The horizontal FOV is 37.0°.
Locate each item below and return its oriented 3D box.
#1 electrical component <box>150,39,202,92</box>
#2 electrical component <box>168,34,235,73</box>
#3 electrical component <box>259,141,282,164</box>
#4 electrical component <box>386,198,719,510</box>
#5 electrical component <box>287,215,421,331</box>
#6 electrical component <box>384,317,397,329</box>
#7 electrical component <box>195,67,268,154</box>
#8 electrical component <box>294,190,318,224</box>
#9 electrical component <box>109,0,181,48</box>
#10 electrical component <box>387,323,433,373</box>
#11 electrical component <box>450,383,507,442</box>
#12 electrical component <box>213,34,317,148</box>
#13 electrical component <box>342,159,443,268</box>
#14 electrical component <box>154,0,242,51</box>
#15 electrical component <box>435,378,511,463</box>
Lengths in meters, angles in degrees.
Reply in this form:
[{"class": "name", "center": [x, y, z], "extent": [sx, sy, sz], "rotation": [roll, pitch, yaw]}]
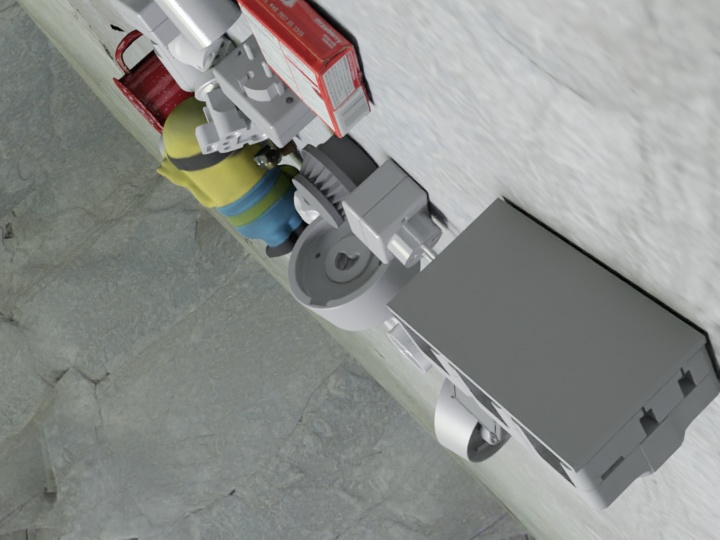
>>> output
[{"class": "electrical component", "center": [-0.165, -0.205, 0.986], "extent": [0.043, 0.043, 0.081], "rotation": [43, 173, 32]}, {"class": "electrical component", "center": [-0.132, -0.186, 0.902], "extent": [0.046, 0.040, 0.040], "rotation": [36, 169, 33]}, {"class": "electrical component", "center": [-0.101, -0.127, 1.085], "extent": [0.035, 0.035, 0.061], "rotation": [44, 170, 25]}, {"class": "electrical component", "center": [0.100, 0.042, 0.566], "extent": [0.150, 0.089, 0.061], "rotation": [41, 172, 43]}, {"class": "electrical component", "center": [0.000, 0.000, 0.908], "extent": [0.108, 0.108, 0.060], "rotation": [40, 177, 46]}, {"class": "electrical component", "center": [0.053, 0.046, 1.093], "extent": [0.076, 0.047, 0.066], "rotation": [51, 172, -36]}, {"class": "electrical component", "center": [-0.101, -0.135, 0.881], "extent": [0.058, 0.078, 0.057], "rotation": [132, 117, -76]}, {"class": "electrical component", "center": [-0.038, -0.062, 1.039], "extent": [0.043, 0.043, 0.062], "rotation": [45, 175, 16]}, {"class": "electrical component", "center": [-0.181, -0.235, 0.882], "extent": [0.083, 0.047, 0.075], "rotation": [40, 171, 47]}, {"class": "electrical component", "center": [0.076, 0.052, 0.843], "extent": [0.079, 0.077, 0.043], "rotation": [46, 174, 9]}, {"class": "electrical component", "center": [0.119, 0.093, 0.926], "extent": [0.062, 0.061, 0.096], "rotation": [44, 165, 24]}, {"class": "electrical component", "center": [-0.066, -0.134, 0.751], "extent": [0.065, 0.047, 0.076], "rotation": [45, 173, 15]}, {"class": "electrical component", "center": [0.033, -0.028, 0.765], "extent": [0.076, 0.047, 0.065], "rotation": [45, 173, 16]}, {"class": "electrical component", "center": [-0.125, -0.199, 0.753], "extent": [0.081, 0.043, 0.043], "rotation": [49, 173, -25]}, {"class": "electrical component", "center": [0.113, 0.130, 1.019], "extent": [0.064, 0.099, 0.099], "rotation": [35, 168, 33]}]
